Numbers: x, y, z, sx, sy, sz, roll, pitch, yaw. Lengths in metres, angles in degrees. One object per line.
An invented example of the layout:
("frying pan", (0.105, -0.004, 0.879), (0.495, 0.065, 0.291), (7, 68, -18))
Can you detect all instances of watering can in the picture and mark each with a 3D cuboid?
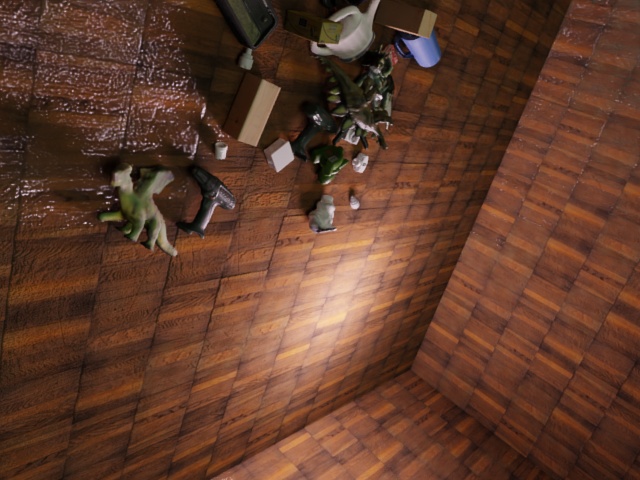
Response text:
("watering can", (0.128, -0.738, 1.773), (0.345, 0.105, 0.223), (-31, 161, 18))

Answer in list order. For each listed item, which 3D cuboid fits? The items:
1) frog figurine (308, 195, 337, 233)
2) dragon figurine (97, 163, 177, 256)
("frog figurine", (0.007, -0.112, 2.224), (0.138, 0.122, 0.160), (-7, 86, -39))
("dragon figurine", (-0.509, -0.106, 1.558), (0.244, 0.123, 0.405), (-63, 156, -7))
